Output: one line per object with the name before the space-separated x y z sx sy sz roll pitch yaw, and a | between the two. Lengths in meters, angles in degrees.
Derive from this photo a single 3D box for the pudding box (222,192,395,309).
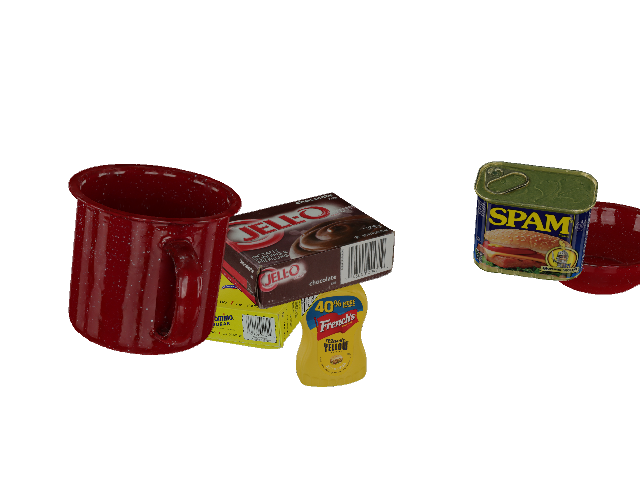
pudding box | -0.016 0.005 0.777 0.113 0.039 0.090 -12 28 -27

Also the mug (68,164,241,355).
mug | -0.089 0.015 0.577 0.093 0.081 0.117 -2 22 -29

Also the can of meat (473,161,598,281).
can of meat | 0.184 -0.015 0.930 0.102 0.084 0.057 8 41 13

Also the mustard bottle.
mustard bottle | 0.016 0.102 1.450 0.096 0.192 0.058 -4 22 -12

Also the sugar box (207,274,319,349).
sugar box | -0.053 0.048 1.098 0.093 0.048 0.176 7 27 17

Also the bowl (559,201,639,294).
bowl | 0.302 0.013 1.162 0.162 0.055 0.162 -1 27 1
